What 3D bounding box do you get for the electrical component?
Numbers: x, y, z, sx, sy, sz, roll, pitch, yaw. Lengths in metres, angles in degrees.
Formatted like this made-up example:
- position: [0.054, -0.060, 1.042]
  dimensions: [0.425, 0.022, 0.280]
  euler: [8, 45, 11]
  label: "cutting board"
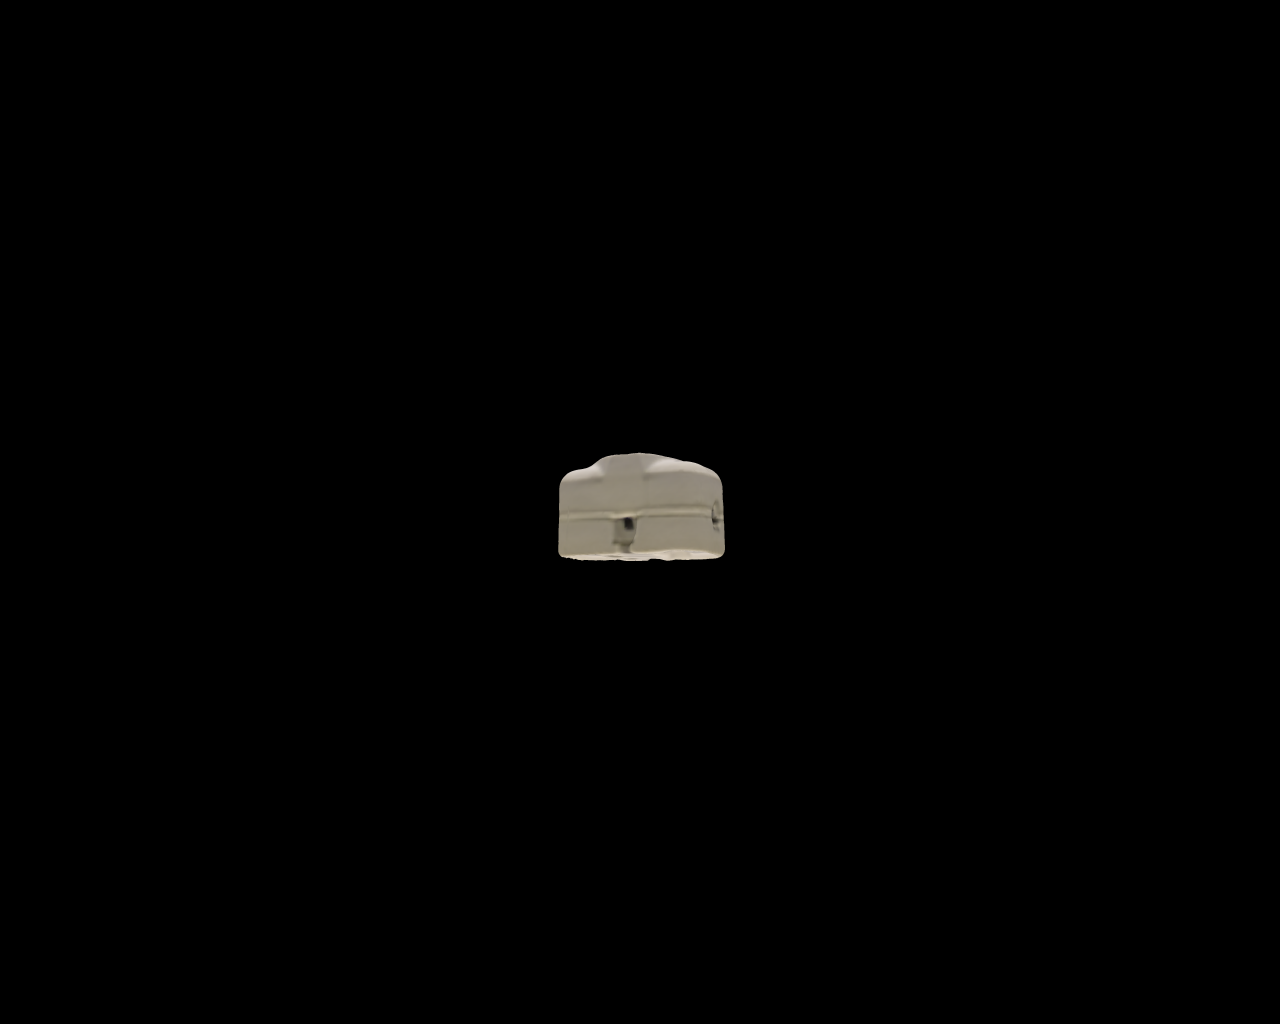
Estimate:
- position: [0.001, -0.003, 0.650]
  dimensions: [0.095, 0.059, 0.054]
  euler: [-3, -7, 22]
  label: "electrical component"
